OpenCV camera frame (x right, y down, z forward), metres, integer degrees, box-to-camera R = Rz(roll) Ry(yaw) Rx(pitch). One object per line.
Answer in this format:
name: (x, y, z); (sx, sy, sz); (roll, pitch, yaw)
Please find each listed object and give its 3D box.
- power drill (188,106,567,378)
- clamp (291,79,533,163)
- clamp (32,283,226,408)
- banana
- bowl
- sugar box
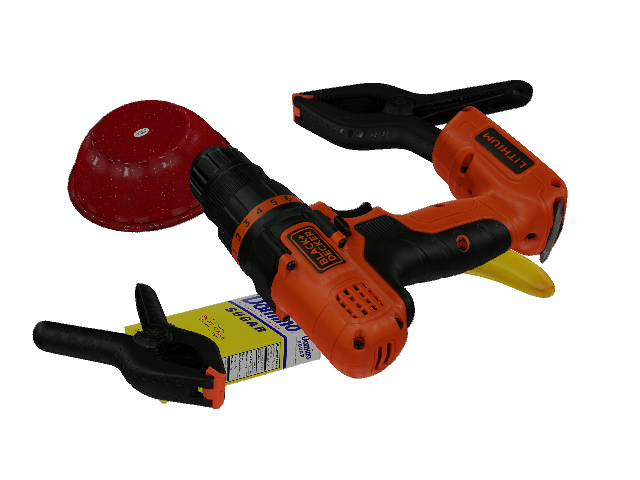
power drill: (0.036, -0.017, 0.635); (0.187, 0.057, 0.185); (-24, 53, -25)
clamp: (0.079, -0.109, 0.935); (0.210, 0.036, 0.164); (13, 36, 23)
clamp: (-0.134, 0.083, 0.869); (0.172, 0.039, 0.120); (22, 36, 26)
banana: (0.163, 0.027, 1.141); (0.198, 0.037, 0.069); (9, 37, 30)
bowl: (-0.162, -0.082, 0.997); (0.162, 0.162, 0.055); (0, -44, 7)
sugar box: (-0.097, 0.102, 1.069); (0.176, 0.048, 0.093); (-16, 33, -27)
